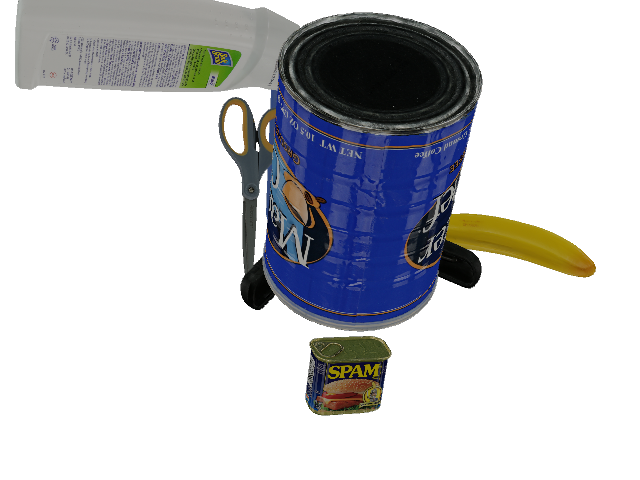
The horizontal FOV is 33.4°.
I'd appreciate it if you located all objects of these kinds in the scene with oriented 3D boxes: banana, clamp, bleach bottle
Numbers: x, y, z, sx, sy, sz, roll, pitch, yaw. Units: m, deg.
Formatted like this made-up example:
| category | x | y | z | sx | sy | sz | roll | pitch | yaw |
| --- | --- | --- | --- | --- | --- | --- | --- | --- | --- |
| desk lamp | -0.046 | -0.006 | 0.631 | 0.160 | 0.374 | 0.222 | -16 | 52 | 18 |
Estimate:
| category | x | y | z | sx | sy | sz | roll | pitch | yaw |
| --- | --- | --- | --- | --- | --- | --- | --- | --- | --- |
| banana | 0.187 | 0.004 | 1.103 | 0.198 | 0.037 | 0.069 | 9 | 36 | 19 |
| clamp | 0.024 | -0.014 | 0.793 | 0.164 | 0.036 | 0.210 | -1 | 29 | -3 |
| bleach bottle | -0.119 | -0.158 | 0.875 | 0.250 | 0.068 | 0.103 | 5 | -26 | -14 |

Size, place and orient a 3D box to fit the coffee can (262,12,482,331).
| category | x | y | z | sx | sy | sz | roll | pitch | yaw |
| --- | --- | --- | --- | --- | --- | --- | --- | --- | --- |
| coffee can | 0.024 | -0.035 | 0.575 | 0.102 | 0.140 | 0.103 | 4 | 43 | -4 |

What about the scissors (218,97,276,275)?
| category | x | y | z | sx | sy | sz | roll | pitch | yaw |
| --- | --- | --- | --- | --- | --- | --- | --- | --- | --- |
| scissors | -0.062 | -0.067 | 1.203 | 0.096 | 0.202 | 0.016 | -12 | -6 | -15 |

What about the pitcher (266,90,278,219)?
| category | x | y | z | sx | sy | sz | roll | pitch | yaw |
| --- | --- | --- | --- | --- | --- | --- | --- | --- | --- |
| pitcher | 0.001 | -0.131 | 1.414 | 0.144 | 0.243 | 0.149 | -2 | 24 | -19 |

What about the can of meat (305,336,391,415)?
| category | x | y | z | sx | sy | sz | roll | pitch | yaw |
| --- | --- | --- | --- | --- | --- | --- | --- | --- | --- |
| can of meat | 0.033 | 0.173 | 1.362 | 0.102 | 0.084 | 0.057 | 0 | 24 | -17 |
